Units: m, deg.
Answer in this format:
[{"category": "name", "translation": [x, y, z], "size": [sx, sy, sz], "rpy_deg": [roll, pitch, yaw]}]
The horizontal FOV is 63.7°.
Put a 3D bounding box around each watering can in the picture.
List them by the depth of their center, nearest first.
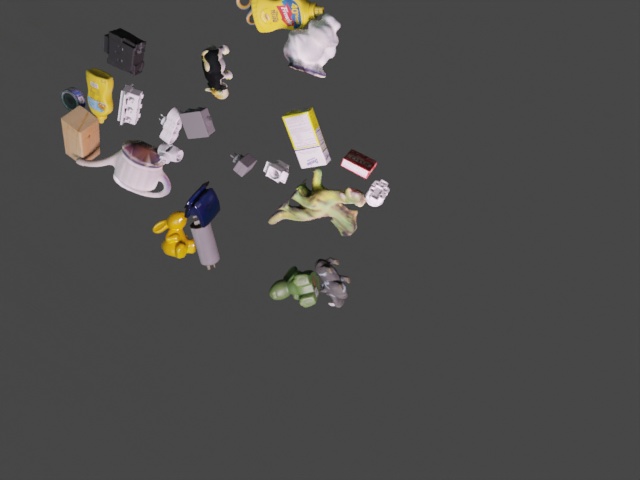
[{"category": "watering can", "translation": [-0.700, -0.270, 1.864], "size": [0.346, 0.106, 0.220], "rpy_deg": [24, -48, -14]}]

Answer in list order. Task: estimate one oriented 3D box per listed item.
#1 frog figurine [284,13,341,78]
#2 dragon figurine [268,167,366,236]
[{"category": "frog figurine", "translation": [-0.019, -0.527, 1.372], "size": [0.137, 0.157, 0.125], "rpy_deg": [16, 18, -16]}, {"category": "dragon figurine", "translation": [0.005, -0.083, 1.656], "size": [0.242, 0.125, 0.403], "rpy_deg": [38, -36, -9]}]
